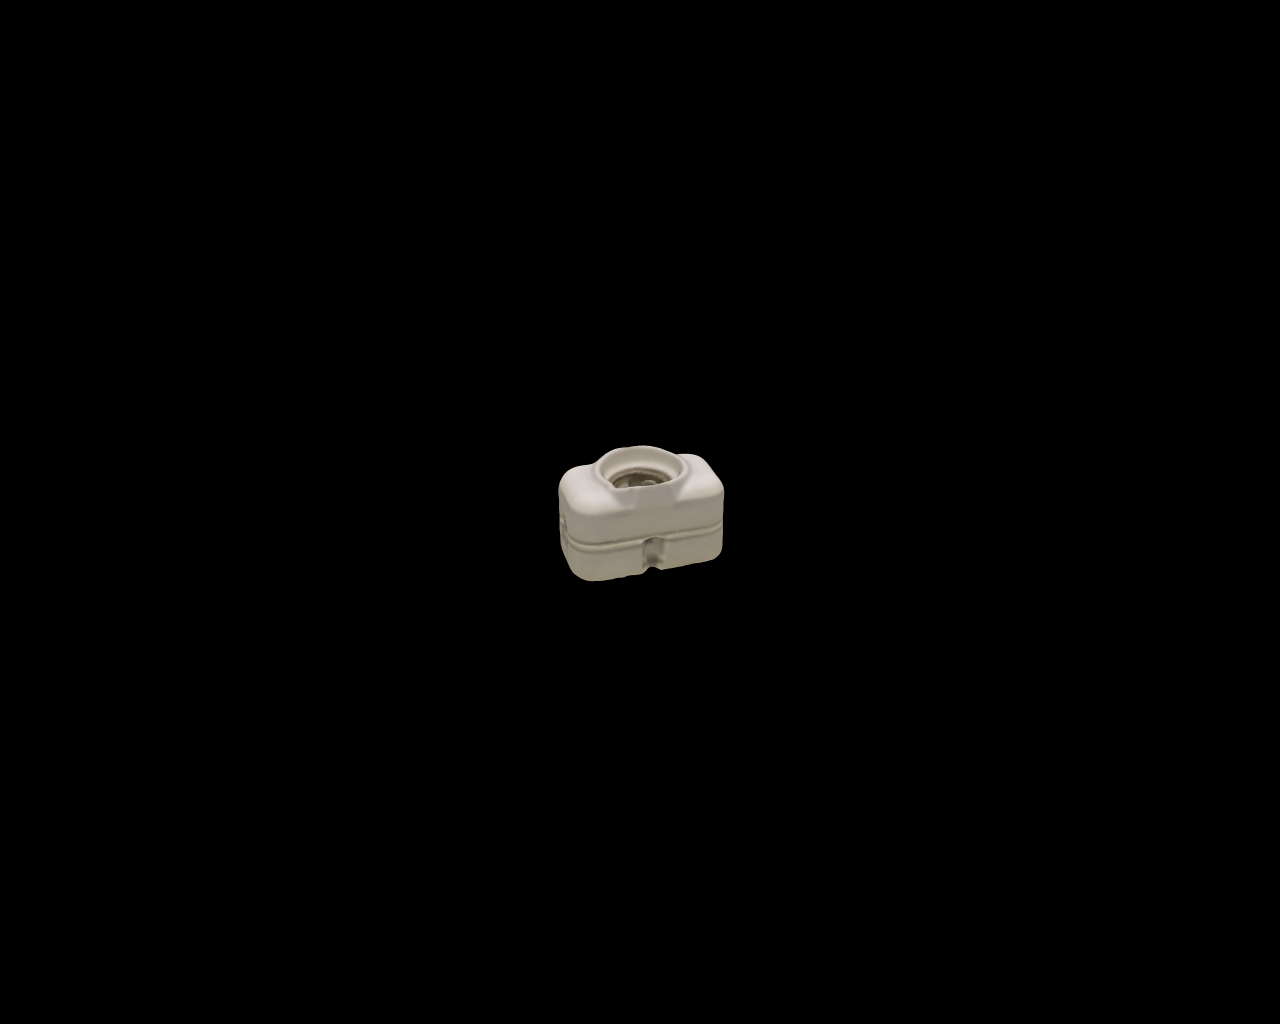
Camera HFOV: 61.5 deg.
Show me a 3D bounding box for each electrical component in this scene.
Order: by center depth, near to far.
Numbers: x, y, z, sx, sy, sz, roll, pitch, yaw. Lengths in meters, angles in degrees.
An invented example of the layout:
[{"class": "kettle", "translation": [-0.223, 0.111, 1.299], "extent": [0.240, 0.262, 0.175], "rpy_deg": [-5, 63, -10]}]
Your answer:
[{"class": "electrical component", "translation": [0.001, -0.003, 0.650], "extent": [0.095, 0.059, 0.054], "rpy_deg": [-8, 32, -14]}]
